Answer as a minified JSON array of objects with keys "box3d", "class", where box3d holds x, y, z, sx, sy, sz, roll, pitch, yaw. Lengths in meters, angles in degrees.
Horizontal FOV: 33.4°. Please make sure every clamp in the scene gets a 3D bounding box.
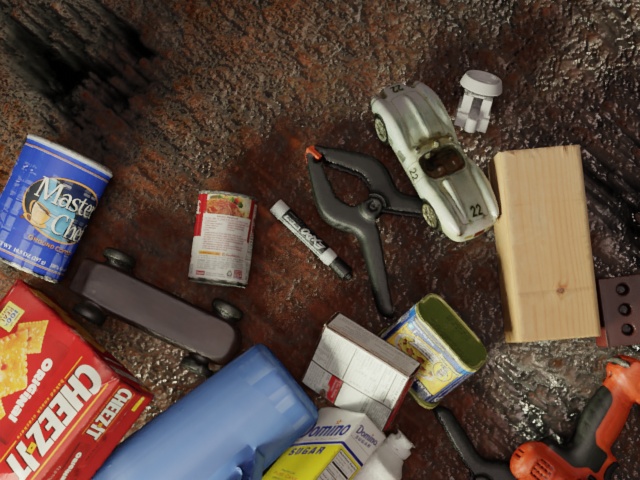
[{"box3d":[0.173,0.261,1.179,0.171,0.039,0.120,20,89,-3],"class":"clamp"},{"box3d":[0.057,-0.024,1.207,0.210,0.036,0.164,36,77,5],"class":"clamp"}]

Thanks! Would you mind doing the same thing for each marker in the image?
[{"box3d":[-0.008,0.002,1.219,0.121,0.020,0.020,44,87,5],"class":"marker"}]

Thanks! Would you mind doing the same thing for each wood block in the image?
[{"box3d":[0.244,0.007,1.175,0.091,0.090,0.206,-5,84,0],"class":"wood block"}]

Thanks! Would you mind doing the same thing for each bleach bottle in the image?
[{"box3d":[0.005,0.303,1.148,0.251,0.102,0.068,-44,101,-2],"class":"bleach bottle"}]

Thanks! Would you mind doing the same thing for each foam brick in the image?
[{"box3d":[0.333,0.078,1.184,0.053,0.051,0.078,-7,84,1],"class":"foam brick"}]

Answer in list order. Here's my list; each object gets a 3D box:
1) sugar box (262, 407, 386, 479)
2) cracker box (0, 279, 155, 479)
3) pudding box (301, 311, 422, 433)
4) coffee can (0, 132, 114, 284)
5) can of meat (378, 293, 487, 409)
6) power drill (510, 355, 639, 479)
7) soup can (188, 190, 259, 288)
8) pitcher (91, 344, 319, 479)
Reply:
[{"box3d":[-0.017,0.255,1.129,0.048,0.093,0.176,49,65,-20],"class":"sugar box"},{"box3d":[-0.302,0.164,1.139,0.214,0.072,0.164,35,86,38],"class":"cracker box"},{"box3d":[0.044,0.145,1.164,0.113,0.039,0.090,31,122,13],"class":"pudding box"},{"box3d":[-0.307,-0.035,1.191,0.103,0.103,0.140,24,86,4],"class":"coffee can"},{"box3d":[0.120,0.120,1.164,0.102,0.057,0.084,48,130,5],"class":"can of meat"},{"box3d":[0.325,0.234,1.160,0.184,0.057,0.187,40,84,-9],"class":"power drill"},{"box3d":[-0.109,0.000,1.199,0.068,0.068,0.102,7,86,2],"class":"soup can"},{"box3d":[-0.119,0.230,1.143,0.243,0.145,0.149,-39,82,-5],"class":"pitcher"}]
